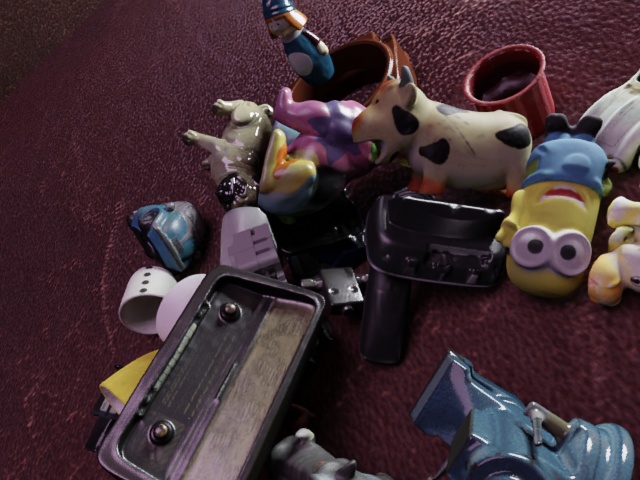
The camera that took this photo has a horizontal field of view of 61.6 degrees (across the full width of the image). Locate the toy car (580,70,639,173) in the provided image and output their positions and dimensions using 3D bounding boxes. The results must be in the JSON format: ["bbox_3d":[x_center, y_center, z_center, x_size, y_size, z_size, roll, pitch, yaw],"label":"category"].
[{"bbox_3d":[0.348,-0.149,0.554,0.202,0.056,0.074,-44,43,1],"label":"toy car"}]

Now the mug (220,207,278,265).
[{"bbox_3d":[-0.109,0.022,0.760,0.110,0.080,0.107,-24,53,36],"label":"mug"}]

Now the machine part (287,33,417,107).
[{"bbox_3d":[0.042,-0.206,0.812,0.201,0.087,0.201,-19,47,26],"label":"machine part"}]

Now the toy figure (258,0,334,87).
[{"bbox_3d":[-0.034,-0.287,0.756,0.064,0.154,0.058,-27,43,17],"label":"toy figure"}]

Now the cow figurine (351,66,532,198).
[{"bbox_3d":[0.131,-0.111,0.577,0.085,0.195,0.127,-133,47,-82],"label":"cow figurine"}]

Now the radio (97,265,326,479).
[{"bbox_3d":[-0.093,0.139,0.515,0.131,0.073,0.229,19,53,11],"label":"radio"}]

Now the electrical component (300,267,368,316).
[{"bbox_3d":[0.025,0.061,0.630,0.094,0.021,0.063,-3,43,-14],"label":"electrical component"}]

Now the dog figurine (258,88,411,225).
[{"bbox_3d":[0.043,-0.100,0.655,0.219,0.108,0.191,9,72,-2],"label":"dog figurine"}]

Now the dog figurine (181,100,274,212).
[{"bbox_3d":[-0.112,-0.132,0.880,0.172,0.121,0.191,-46,57,4],"label":"dog figurine"}]

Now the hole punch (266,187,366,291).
[{"bbox_3d":[-0.001,-0.002,0.702,0.116,0.092,0.142,-16,42,-7],"label":"hole punch"}]

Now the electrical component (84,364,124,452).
[{"bbox_3d":[-0.271,0.234,0.739,0.075,0.047,0.119,-7,55,34],"label":"electrical component"}]

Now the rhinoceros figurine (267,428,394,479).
[{"bbox_3d":[0.036,0.233,0.460,0.191,0.112,0.073,19,73,36],"label":"rhinoceros figurine"}]

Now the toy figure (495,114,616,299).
[{"bbox_3d":[0.233,-0.031,0.520,0.082,0.089,0.180,0,63,41],"label":"toy figure"}]

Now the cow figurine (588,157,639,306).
[{"bbox_3d":[0.307,-0.005,0.471,0.098,0.068,0.167,22,74,39],"label":"cow figurine"}]

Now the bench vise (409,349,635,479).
[{"bbox_3d":[0.175,0.179,0.376,0.241,0.223,0.129,32,84,16],"label":"bench vise"}]

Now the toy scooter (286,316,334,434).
[{"bbox_3d":[-0.040,0.146,0.612,0.135,0.075,0.184,21,75,44],"label":"toy scooter"}]

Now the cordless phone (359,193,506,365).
[{"bbox_3d":[0.115,0.048,0.569,0.089,0.147,0.184,-151,69,-83],"label":"cordless phone"}]

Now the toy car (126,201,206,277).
[{"bbox_3d":[-0.243,-0.016,0.884,0.103,0.109,0.162,-34,26,-22],"label":"toy car"}]
